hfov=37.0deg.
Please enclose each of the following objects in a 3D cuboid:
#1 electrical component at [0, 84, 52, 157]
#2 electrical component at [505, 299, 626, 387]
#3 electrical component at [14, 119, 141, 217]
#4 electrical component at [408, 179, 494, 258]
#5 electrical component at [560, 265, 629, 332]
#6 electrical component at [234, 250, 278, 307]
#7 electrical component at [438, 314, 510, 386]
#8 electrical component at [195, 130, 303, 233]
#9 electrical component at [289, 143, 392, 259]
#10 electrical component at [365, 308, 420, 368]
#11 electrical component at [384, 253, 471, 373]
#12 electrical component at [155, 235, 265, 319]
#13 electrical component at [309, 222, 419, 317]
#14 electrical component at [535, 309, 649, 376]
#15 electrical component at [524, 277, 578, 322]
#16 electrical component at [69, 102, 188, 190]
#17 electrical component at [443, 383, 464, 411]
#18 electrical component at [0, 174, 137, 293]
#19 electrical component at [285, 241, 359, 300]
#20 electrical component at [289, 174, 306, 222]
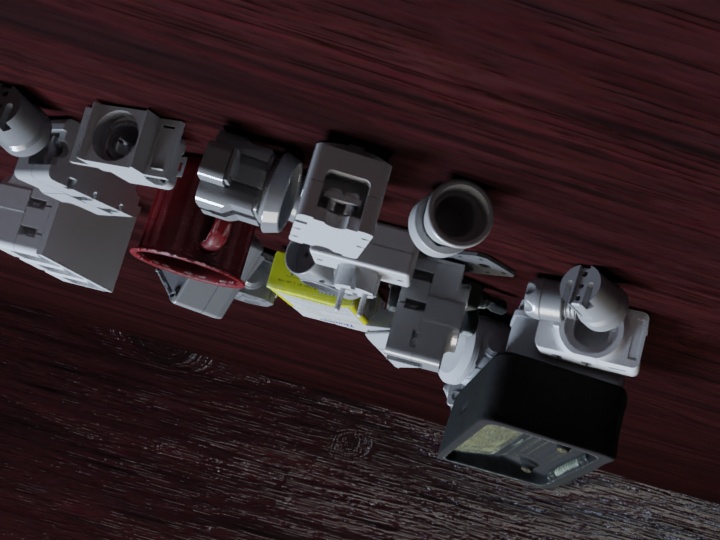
[{"bbox_3d":[-0.252,-0.109,0.782,0.040,0.040,0.046,13,163,14],"label":"electrical component"},{"bbox_3d":[0.196,0.072,1.013,0.113,0.057,0.078,15,169,7],"label":"electrical component"},{"bbox_3d":[-0.220,-0.080,0.853,0.056,0.050,0.089,5,165,41],"label":"electrical component"},{"bbox_3d":[0.059,-0.033,0.707,0.045,0.045,0.055,18,170,-9],"label":"electrical component"},{"bbox_3d":[0.179,0.021,0.826,0.040,0.040,0.046,6,159,42],"label":"electrical component"},{"bbox_3d":[-0.119,0.004,1.136,0.080,0.051,0.080,15,170,3],"label":"electrical component"},{"bbox_3d":[0.118,0.084,1.126,0.051,0.080,0.080,15,170,-21],"label":"electrical component"},{"bbox_3d":[-0.074,-0.058,0.736,0.057,0.058,0.078,18,170,5],"label":"electrical component"},{"bbox_3d":[-0.013,-0.047,0.706,0.050,0.055,0.089,16,169,-5],"label":"electrical component"},{"bbox_3d":[0.050,0.060,1.118,0.061,0.061,0.096,46,161,-13],"label":"electrical component"},{"bbox_3d":[0.060,0.037,0.916,0.056,0.089,0.050,14,169,7],"label":"electrical component"},{"bbox_3d":[-0.129,-0.013,0.968,0.061,0.096,0.061,23,-164,-35],"label":"electrical component"},{"bbox_3d":[0.000,0.000,0.875,0.083,0.075,0.047,15,169,6],"label":"electrical component"},{"bbox_3d":[0.202,0.055,0.936,0.089,0.050,0.055,13,169,17],"label":"electrical component"},{"bbox_3d":[0.168,0.026,0.882,0.061,0.035,0.035,9,168,20],"label":"electrical component"},{"bbox_3d":[-0.158,-0.086,0.760,0.081,0.042,0.064,12,172,22],"label":"electrical component"},{"bbox_3d":[0.145,0.117,1.198,0.100,0.099,0.048,4,166,16],"label":"electrical component"},{"bbox_3d":[-0.280,-0.043,1.021,0.062,0.089,0.150,13,169,14],"label":"electrical component"},{"bbox_3d":[-0.014,-0.002,0.966,0.079,0.044,0.077,11,169,41],"label":"electrical component"},{"bbox_3d":[-0.029,-0.044,0.789,0.065,0.044,0.044,26,166,-22],"label":"electrical component"}]
